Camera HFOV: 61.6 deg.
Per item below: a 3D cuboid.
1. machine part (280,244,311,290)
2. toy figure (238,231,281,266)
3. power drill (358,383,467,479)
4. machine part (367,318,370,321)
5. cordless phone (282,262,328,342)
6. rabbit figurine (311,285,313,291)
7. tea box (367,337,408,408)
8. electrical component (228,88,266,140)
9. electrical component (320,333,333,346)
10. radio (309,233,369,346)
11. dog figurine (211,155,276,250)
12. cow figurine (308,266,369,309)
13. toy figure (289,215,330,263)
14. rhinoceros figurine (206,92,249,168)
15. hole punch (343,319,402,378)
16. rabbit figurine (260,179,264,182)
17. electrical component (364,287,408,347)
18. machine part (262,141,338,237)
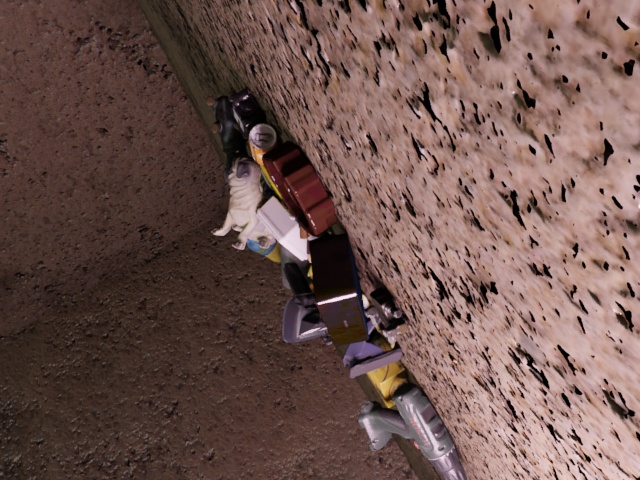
[{"bbox_3d":[-0.057,0.034,1.290,0.079,0.079,0.242,-129,33,-49],"label":"machine part"},{"bbox_3d":[-0.122,0.010,1.349,0.180,0.089,0.082,22,-168,-34],"label":"toy figure"},{"bbox_3d":[0.186,0.414,1.133,0.207,0.086,0.232,-16,101,57],"label":"power drill"},{"bbox_3d":[0.068,0.155,1.199,0.039,0.084,0.139,18,-136,-64],"label":"machine part"},{"bbox_3d":[-0.048,0.125,1.175,0.146,0.089,0.184,2,-126,-56],"label":"cordless phone"},{"bbox_3d":[-0.018,0.119,1.552,0.162,0.122,0.173,-110,5,-79],"label":"rabbit figurine"},{"bbox_3d":[0.150,0.306,1.233,0.098,0.068,0.169,54,170,37],"label":"tea box"},{"bbox_3d":[-0.142,-0.242,1.075,0.075,0.048,0.119,58,173,10],"label":"electrical component"},{"bbox_3d":[0.041,0.205,1.373,0.058,0.115,0.134,61,174,-32],"label":"electrical component"},{"bbox_3d":[0.037,0.093,0.970,0.229,0.073,0.131,73,-172,-59],"label":"radio"},{"bbox_3d":[-0.139,-0.089,1.182,0.121,0.190,0.172,25,-162,24],"label":"dog figurine"},{"bbox_3d":[0.022,0.097,1.127,0.167,0.098,0.068,54,172,0],"label":"cow figurine"},{"bbox_3d":[-0.005,-0.005,1.054,0.058,0.064,0.154,-10,113,40],"label":"toy figure"},{"bbox_3d":[-0.206,-0.245,1.229,0.112,0.073,0.190,101,155,-78],"label":"rhinoceros figurine"},{"bbox_3d":[0.097,0.220,1.098,0.142,0.116,0.092,82,164,-70],"label":"hole punch"},{"bbox_3d":[-0.134,-0.085,1.414,0.159,0.121,0.170,56,158,-1],"label":"rabbit figurine"},{"bbox_3d":[0.108,0.126,0.885,0.078,0.045,0.102,62,172,-30],"label":"electrical component"},{"bbox_3d":[-0.034,-0.089,0.944,0.179,0.056,0.179,56,172,12],"label":"machine part"}]
